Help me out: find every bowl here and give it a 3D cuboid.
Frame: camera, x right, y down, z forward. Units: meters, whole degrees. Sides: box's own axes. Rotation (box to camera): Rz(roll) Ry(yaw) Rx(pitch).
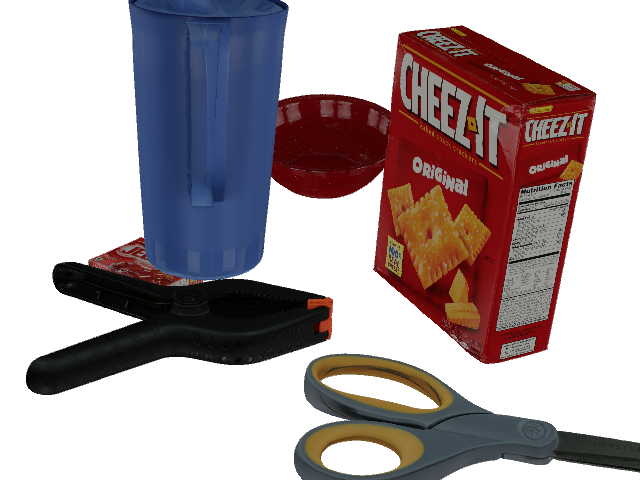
[{"bbox_3d":[0.003,-0.089,1.083,0.162,0.055,0.162,0,34,0],"label":"bowl"}]

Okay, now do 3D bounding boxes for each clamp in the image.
[{"bbox_3d":[-0.098,0.052,0.750,0.209,0.036,0.165,-3,25,-13],"label":"clamp"}]

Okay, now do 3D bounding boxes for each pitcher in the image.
[{"bbox_3d":[-0.099,-0.089,0.923,0.145,0.243,0.148,20,27,36],"label":"pitcher"}]

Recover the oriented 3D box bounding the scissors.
[{"bbox_3d":[0.077,0.094,0.450,0.202,0.016,0.096,16,34,23],"label":"scissors"}]

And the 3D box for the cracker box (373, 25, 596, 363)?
[{"bbox_3d":[0.115,-0.037,0.821,0.072,0.214,0.164,-12,32,-26],"label":"cracker box"}]

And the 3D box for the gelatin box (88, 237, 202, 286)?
[{"bbox_3d":[-0.170,0.032,1.044,0.089,0.030,0.073,23,31,30],"label":"gelatin box"}]
